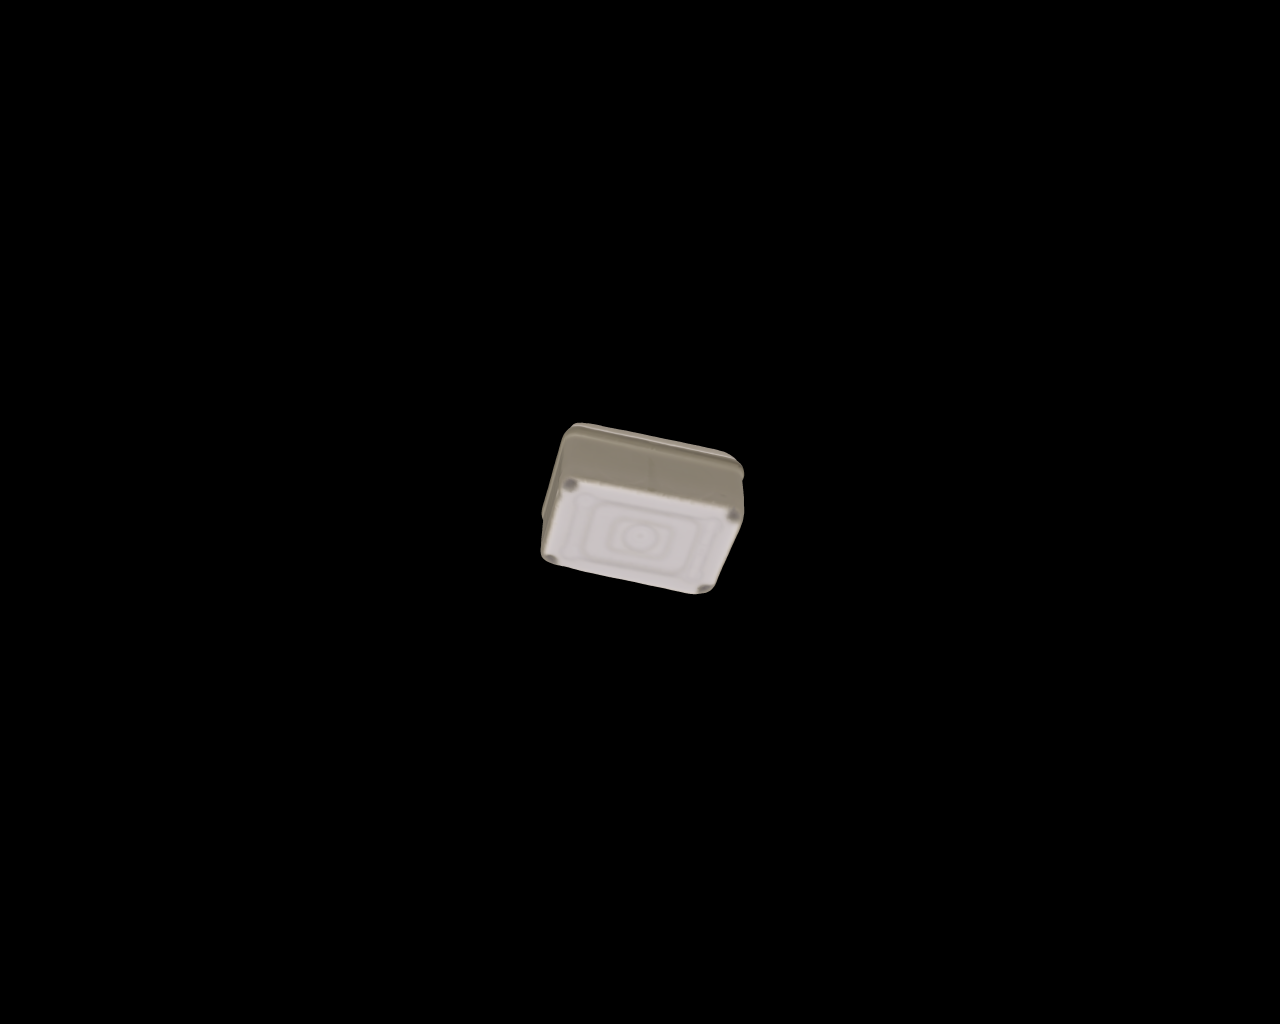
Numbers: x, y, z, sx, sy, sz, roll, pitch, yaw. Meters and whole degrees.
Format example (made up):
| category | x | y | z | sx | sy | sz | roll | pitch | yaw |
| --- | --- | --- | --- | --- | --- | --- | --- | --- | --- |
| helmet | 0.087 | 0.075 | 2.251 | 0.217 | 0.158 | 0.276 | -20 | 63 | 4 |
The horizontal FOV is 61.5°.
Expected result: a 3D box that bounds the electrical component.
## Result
| category | x | y | z | sx | sy | sz | roll | pitch | yaw |
| --- | --- | --- | --- | --- | --- | --- | --- | --- | --- |
| electrical component | 0.001 | -0.003 | 0.650 | 0.113 | 0.078 | 0.057 | 12 | 40 | -10 |
